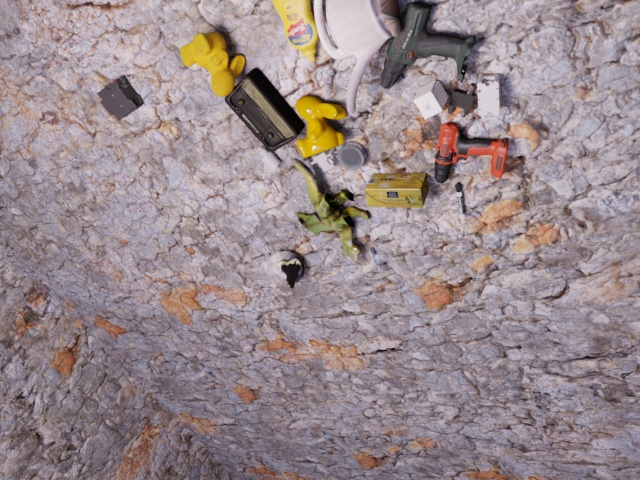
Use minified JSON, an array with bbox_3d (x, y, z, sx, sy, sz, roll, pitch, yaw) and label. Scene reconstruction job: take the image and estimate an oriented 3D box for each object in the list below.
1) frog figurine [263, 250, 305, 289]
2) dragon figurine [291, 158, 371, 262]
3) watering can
[{"bbox_3d":[-0.133,0.098,1.918,0.136,0.124,0.160,45,168,-25],"label":"frog figurine"},{"bbox_3d":[0.005,-0.085,1.690,0.408,0.125,0.239,44,140,-12],"label":"dragon figurine"},{"bbox_3d":[0.101,-0.503,1.270,0.223,0.105,0.345,-10,103,39],"label":"watering can"}]
